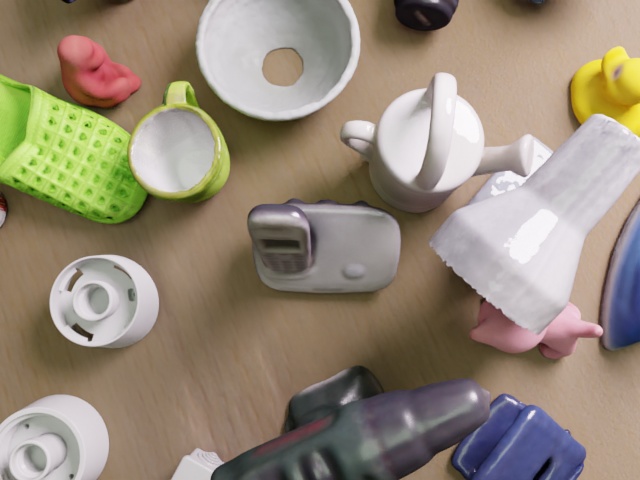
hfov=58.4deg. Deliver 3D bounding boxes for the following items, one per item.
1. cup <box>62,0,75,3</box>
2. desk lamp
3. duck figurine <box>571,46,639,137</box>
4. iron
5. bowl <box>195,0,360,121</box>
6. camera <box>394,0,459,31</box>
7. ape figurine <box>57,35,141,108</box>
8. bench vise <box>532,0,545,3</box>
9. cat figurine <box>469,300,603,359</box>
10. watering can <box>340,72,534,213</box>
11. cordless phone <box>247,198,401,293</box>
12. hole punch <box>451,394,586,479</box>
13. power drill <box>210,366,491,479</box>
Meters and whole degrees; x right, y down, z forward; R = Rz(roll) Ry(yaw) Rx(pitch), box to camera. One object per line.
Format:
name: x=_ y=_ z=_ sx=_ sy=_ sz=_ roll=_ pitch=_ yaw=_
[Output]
cup: x=-0.231 y=-0.290 z=0.612 sx=0.091 sy=0.095 sz=0.118 roll=29 pitch=85 yaw=4
desk lamp: x=0.191 y=-0.021 z=0.519 sx=0.118 sy=0.213 sz=0.203 roll=40 pitch=86 yaw=5
duck figurine: x=0.317 y=-0.151 z=0.595 sx=0.077 sy=0.086 sz=0.104 roll=-27 pitch=84 yaw=-2
iron: x=0.376 y=0.005 z=0.550 sx=0.118 sy=0.141 sz=0.258 roll=34 pitch=86 yaw=4
bowl: x=-0.041 y=-0.198 z=0.610 sx=0.167 sy=0.075 sz=0.167 roll=0 pitch=84 yaw=1
camera: x=0.105 y=-0.305 z=0.606 sx=0.143 sy=0.101 sz=0.137 roll=11 pitch=84 yaw=2
ape figurine: x=-0.242 y=-0.183 z=0.603 sx=0.076 sy=0.092 sz=0.078 roll=-20 pitch=84 yaw=-1
bench vise: x=0.278 y=-0.361 z=0.549 sx=0.121 sy=0.220 sz=0.207 roll=24 pitch=85 yaw=4
cat figurine: x=0.206 y=0.080 z=0.557 sx=0.127 sy=0.118 sz=0.067 roll=9 pitch=84 yaw=2
watering can: x=0.109 y=-0.091 z=0.537 sx=0.173 sy=0.194 sz=0.101 roll=-12 pitch=84 yaw=0
cordless phone: x=0.005 y=0.002 z=0.534 sx=0.147 sy=0.185 sz=0.094 roll=-2 pitch=84 yaw=1
hole punch: x=0.200 y=0.217 z=0.556 sx=0.101 sy=0.091 sz=0.109 roll=38 pitch=86 yaw=4
power drill: x=0.022 y=0.169 z=0.505 sx=0.229 sy=0.208 sz=0.075 roll=-26 pitch=84 yaw=-2
